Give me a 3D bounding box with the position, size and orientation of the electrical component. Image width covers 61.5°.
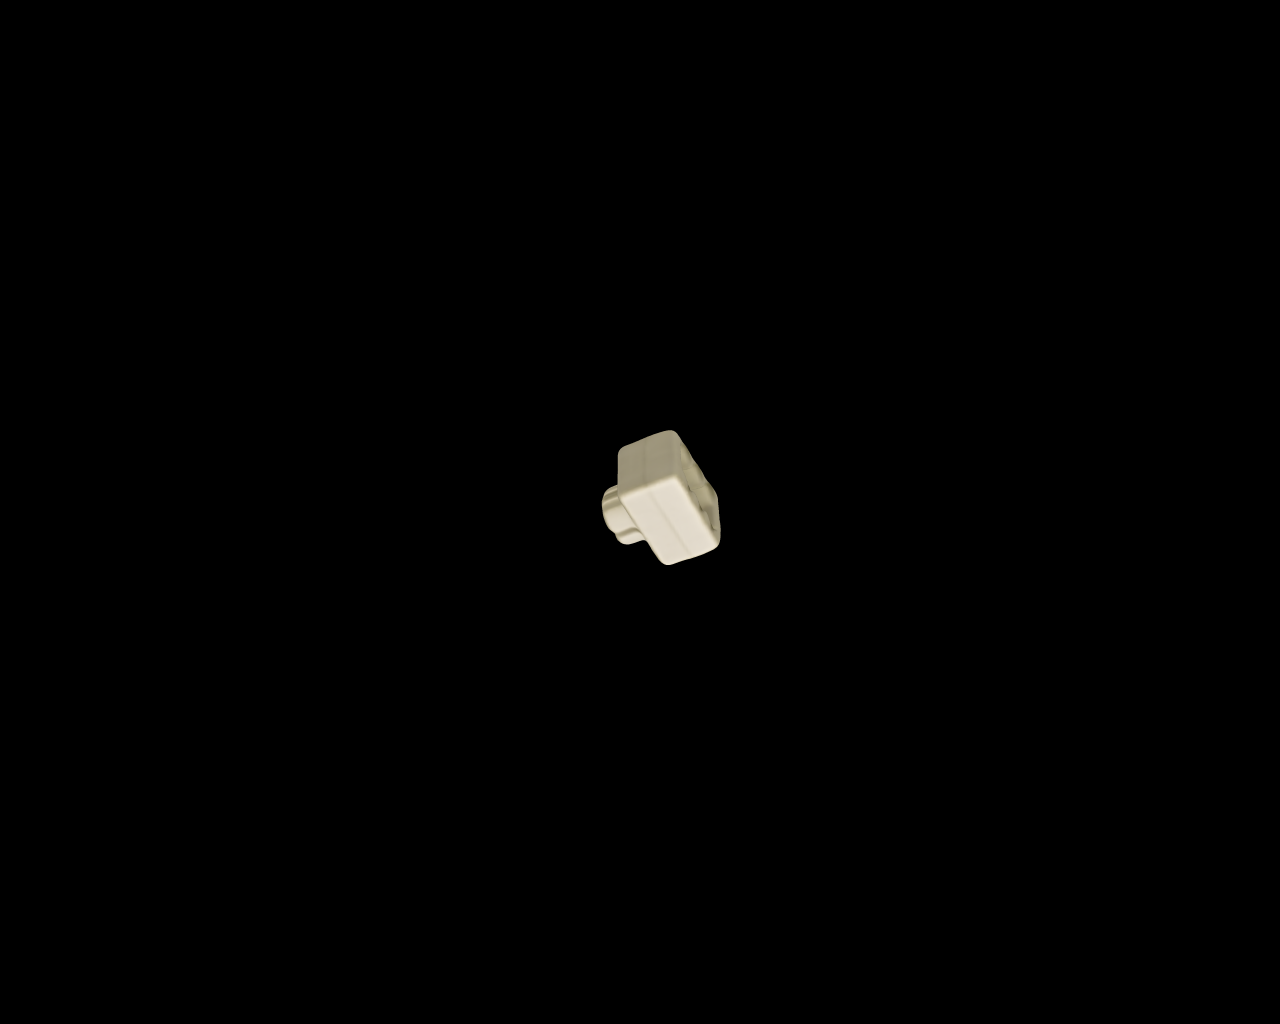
[{"bbox_3d":[0.001,-0.003,0.650,0.076,0.047,0.065,-20,-50,17],"label":"electrical component"}]
